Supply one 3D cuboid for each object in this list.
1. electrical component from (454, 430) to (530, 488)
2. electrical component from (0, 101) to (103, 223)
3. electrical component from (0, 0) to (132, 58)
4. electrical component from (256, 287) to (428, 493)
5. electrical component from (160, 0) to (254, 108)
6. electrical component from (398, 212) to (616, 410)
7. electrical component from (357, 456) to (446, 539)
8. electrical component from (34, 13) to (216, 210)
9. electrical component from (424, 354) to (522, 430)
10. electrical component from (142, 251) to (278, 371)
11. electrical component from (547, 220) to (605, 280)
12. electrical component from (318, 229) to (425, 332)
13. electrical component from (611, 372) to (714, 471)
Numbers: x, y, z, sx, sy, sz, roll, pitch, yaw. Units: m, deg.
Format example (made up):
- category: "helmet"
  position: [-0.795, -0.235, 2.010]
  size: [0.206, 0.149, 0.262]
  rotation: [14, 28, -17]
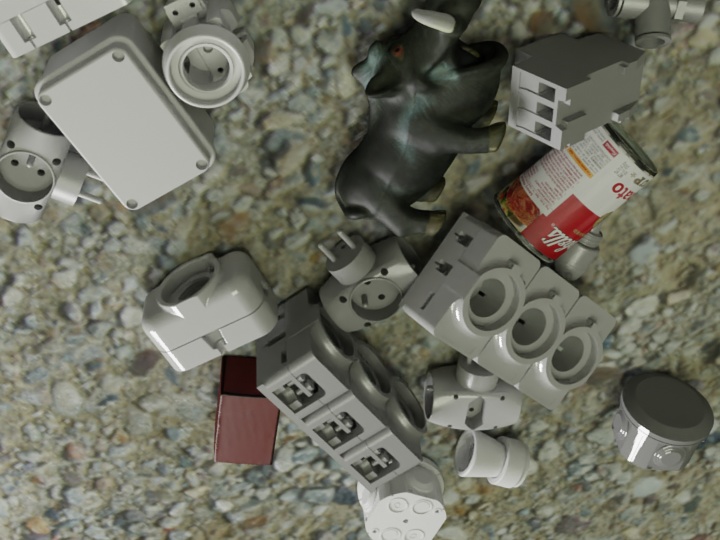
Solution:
- category: "electrical component"
  position: [0.119, 0.169, 0.967]
  size: [0.055, 0.045, 0.045]
  rotation: [17, 121, -17]
- category: "electrical component"
  position: [-0.218, -0.070, 0.769]
  size: [0.079, 0.044, 0.077]
  rotation: [21, 120, -18]
- category: "electrical component"
  position: [-0.197, -0.186, 0.688]
  size: [0.089, 0.050, 0.055]
  rotation: [-23, 124, 10]
- category: "electrical component"
  position: [-0.013, 0.096, 0.876]
  size: [0.062, 0.089, 0.150]
  rotation: [-33, 121, 16]
- category: "electrical component"
  position: [-0.103, -0.144, 0.722]
  size: [0.058, 0.057, 0.078]
  rotation: [-23, 124, 10]
- category: "electrical component"
  position: [0.119, 0.036, 0.834]
  size: [0.150, 0.062, 0.089]
  rotation: [33, 93, -34]
- category: "electrical component"
  position: [0.039, 0.211, 0.984]
  size: [0.080, 0.051, 0.080]
  rotation: [-3, 125, -4]
- category: "electrical component"
  position: [-0.159, -0.107, 0.741]
  size: [0.078, 0.057, 0.113]
  rotation: [-27, 123, 13]
- category: "electrical component"
  position: [0.098, 0.094, 0.914]
  size: [0.077, 0.043, 0.079]
  rotation: [3, 124, -7]
- category: "electrical component"
  position: [-0.120, 0.029, 0.841]
  size: [0.095, 0.053, 0.059]
  rotation: [-25, 123, 11]
- category: "electrical component"
  position: [0.174, -0.024, 0.846]
  size: [0.035, 0.035, 0.061]
  rotation: [22, 118, -19]
- category: "electrical component"
  position: [0.000, 0.000, 0.839]
  size: [0.077, 0.044, 0.079]
  rotation: [-34, 121, 16]
- category: "electrical component"
  position: [0.261, 0.132, 0.935]
  size: [0.080, 0.080, 0.051]
  rotation: [5, 129, -9]
